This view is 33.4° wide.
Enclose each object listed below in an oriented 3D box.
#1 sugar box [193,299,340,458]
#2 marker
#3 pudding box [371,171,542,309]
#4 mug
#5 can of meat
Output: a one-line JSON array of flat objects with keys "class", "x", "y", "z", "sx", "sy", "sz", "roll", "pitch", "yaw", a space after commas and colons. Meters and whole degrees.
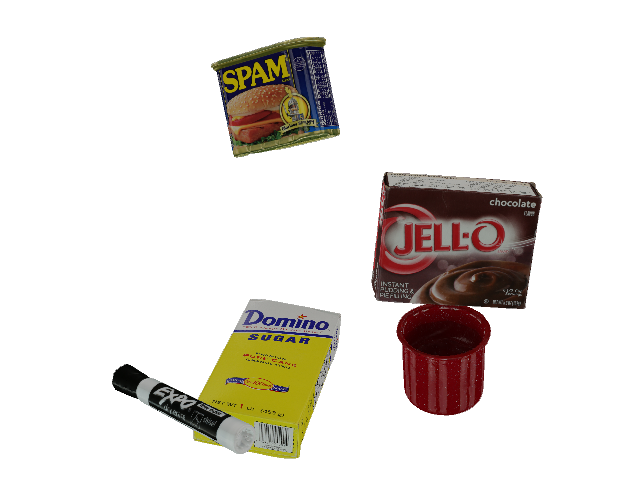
[{"class": "sugar box", "x": -0.044, "y": 0.118, "z": 0.959, "sx": 0.093, "sy": 0.048, "sz": 0.176, "roll": 10, "pitch": 32, "yaw": 8}, {"class": "marker", "x": -0.089, "y": 0.103, "z": 0.668, "sx": 0.121, "sy": 0.020, "sz": 0.020, "roll": 18, "pitch": 11, "yaw": 39}, {"class": "pudding box", "x": 0.097, "y": 0.000, "z": 0.774, "sx": 0.113, "sy": 0.090, "sz": 0.039, "roll": 2, "pitch": 25, "yaw": -3}, {"class": "mug", "x": 0.132, "y": 0.116, "z": 1.088, "sx": 0.093, "sy": 0.081, "sz": 0.117, "roll": 20, "pitch": 40, "yaw": 33}, {"class": "can of meat", "x": -0.038, "y": -0.122, "z": 0.922, "sx": 0.102, "sy": 0.084, "sz": 0.057, "roll": -10, "pitch": 3, "yaw": 32}]
